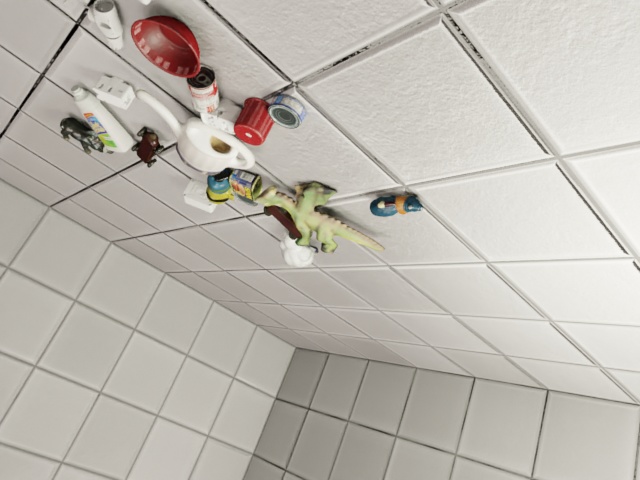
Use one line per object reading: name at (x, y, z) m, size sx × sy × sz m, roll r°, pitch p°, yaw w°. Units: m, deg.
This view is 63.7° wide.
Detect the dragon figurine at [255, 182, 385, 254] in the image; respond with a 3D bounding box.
dragon figurine at (0.005, -0.078, 1.557) m, size 0.411 × 0.125 × 0.237 m, roll 11°, pitch 148°, yaw 9°

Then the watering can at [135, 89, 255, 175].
watering can at (-0.343, -0.281, 1.403) m, size 0.346 × 0.106 × 0.222 m, roll 28°, pitch 159°, yaw -17°

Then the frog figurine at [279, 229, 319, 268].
frog figurine at (-0.089, 0.033, 1.870) m, size 0.139 × 0.123 × 0.157 m, roll 35°, pitch 175°, yaw 24°
